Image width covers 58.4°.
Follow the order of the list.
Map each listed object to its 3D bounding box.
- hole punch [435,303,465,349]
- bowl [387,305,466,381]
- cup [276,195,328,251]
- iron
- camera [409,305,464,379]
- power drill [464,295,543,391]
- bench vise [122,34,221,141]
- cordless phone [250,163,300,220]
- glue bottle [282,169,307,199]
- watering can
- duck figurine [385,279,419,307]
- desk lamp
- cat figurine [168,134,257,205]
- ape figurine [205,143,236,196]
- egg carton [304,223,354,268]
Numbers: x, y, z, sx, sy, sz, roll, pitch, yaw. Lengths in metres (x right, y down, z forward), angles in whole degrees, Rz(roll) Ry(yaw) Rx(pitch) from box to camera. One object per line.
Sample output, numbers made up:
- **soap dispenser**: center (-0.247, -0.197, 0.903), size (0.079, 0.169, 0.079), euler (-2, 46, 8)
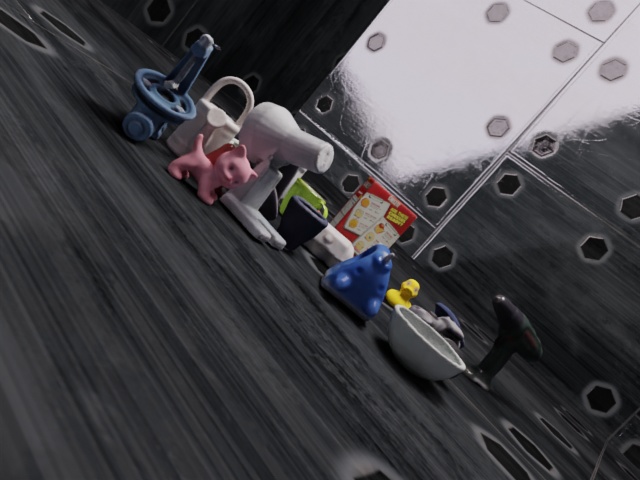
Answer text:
- **hole punch**: center (0.325, 0.229, 1.478), size (0.101, 0.091, 0.108), euler (35, 11, -36)
- **bowl**: center (0.179, 0.200, 1.044), size (0.167, 0.074, 0.167), euler (40, 9, -7)
- **cup**: center (-0.048, -0.032, 1.150), size (0.092, 0.095, 0.117), euler (38, 9, -20)
- **iron**: center (0.090, 0.058, 1.142), size (0.119, 0.141, 0.258), euler (40, 9, -6)
- **camera**: center (0.238, 0.209, 1.168), size (0.143, 0.100, 0.136), euler (39, 9, -16)
- **power drill**: center (0.443, 0.264, 1.422), size (0.230, 0.208, 0.075), euler (36, 10, -28)
- **bench vise**: center (-0.270, -0.285, 1.030), size (0.122, 0.219, 0.207), euler (35, 10, -33)
- **cordless phone**: center (-0.096, -0.146, 1.210), size (0.094, 0.185, 0.147), euler (34, 11, -40)
- **glue bottle**: center (-0.064, -0.193, 1.624), size (0.037, 0.173, 0.078), euler (39, 9, -13)
- **watering can**: center (-0.208, -0.236, 1.146), size (0.101, 0.194, 0.172), euler (35, 10, -36)
- **duck figurine**: center (0.224, 0.141, 1.500), size (0.077, 0.086, 0.105), euler (42, 9, 7)
- **desk lamp**: center (-0.085, -0.129, 1.076), size (0.202, 0.213, 0.118), euler (45, 10, 27)
- **cat figurine**: center (-0.177, -0.128, 0.993), size (0.128, 0.117, 0.067), euler (40, 9, -8)
- **ape figurine**: center (-0.192, -0.145, 1.099), size (0.076, 0.092, 0.077), euler (37, 9, -22)
- **egg carton**: center (0.012, 0.005, 1.313), size (0.150, 0.069, 0.107), euler (41, 9, 1)
